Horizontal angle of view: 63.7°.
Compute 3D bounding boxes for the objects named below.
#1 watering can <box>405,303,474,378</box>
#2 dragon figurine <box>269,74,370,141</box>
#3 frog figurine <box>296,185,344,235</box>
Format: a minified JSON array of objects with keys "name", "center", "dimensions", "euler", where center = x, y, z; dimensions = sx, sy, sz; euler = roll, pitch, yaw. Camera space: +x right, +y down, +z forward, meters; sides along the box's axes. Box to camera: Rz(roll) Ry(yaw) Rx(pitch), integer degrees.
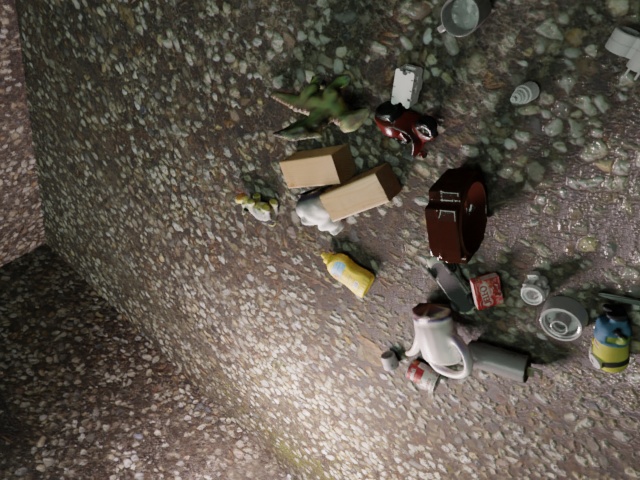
[{"name":"watering can","center":[0.331,0.295,1.556],"dimensions":[0.347,0.105,0.223],"euler":[-3,103,67]},{"name":"dragon figurine","center":[-0.033,-0.336,1.356],"dimensions":[0.411,0.247,0.120],"euler":[9,128,34]},{"name":"frog figurine","center":[0.005,-0.080,1.584],"dimensions":[0.137,0.124,0.158],"euler":[-22,99,6]}]
